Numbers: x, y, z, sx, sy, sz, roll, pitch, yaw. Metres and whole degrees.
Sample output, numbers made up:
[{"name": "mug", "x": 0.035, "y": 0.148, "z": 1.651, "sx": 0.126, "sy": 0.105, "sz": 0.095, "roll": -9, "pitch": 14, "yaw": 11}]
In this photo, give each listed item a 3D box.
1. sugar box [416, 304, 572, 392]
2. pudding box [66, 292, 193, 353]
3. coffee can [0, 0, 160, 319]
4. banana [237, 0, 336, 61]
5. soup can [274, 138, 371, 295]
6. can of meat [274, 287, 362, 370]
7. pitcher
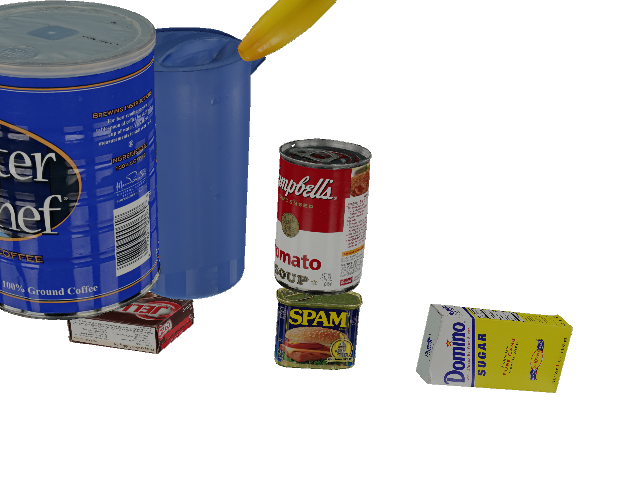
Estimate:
[{"name": "sugar box", "x": 0.212, "y": 0.133, "z": 1.306, "sx": 0.176, "sy": 0.093, "sz": 0.048, "roll": 5, "pitch": 17, "yaw": -18}, {"name": "pudding box", "x": -0.209, "y": 0.087, "z": 1.182, "sx": 0.114, "sy": 0.039, "sz": 0.090, "roll": 4, "pitch": 17, "yaw": 19}, {"name": "coffee can", "x": -0.137, "y": -0.044, "z": 0.564, "sx": 0.103, "sy": 0.140, "sz": 0.103, "roll": 2, "pitch": 29, "yaw": -1}, {"name": "banana", "x": -0.007, "y": -0.220, "z": 0.925, "sx": 0.070, "sy": 0.037, "sz": 0.197, "roll": -16, "pitch": 34, "yaw": 39}, {"name": "soup can", "x": 0.000, "y": -0.018, "z": 0.797, "sx": 0.068, "sy": 0.102, "sz": 0.068, "roll": 3, "pitch": 21, "yaw": -1}, {"name": "can of meat", "x": -0.005, "y": 0.106, "z": 1.273, "sx": 0.102, "sy": 0.084, "sz": 0.057, "roll": 4, "pitch": 14, "yaw": -3}, {"name": "pitcher", "x": -0.138, "y": -0.069, "z": 1.002, "sx": 0.149, "sy": 0.243, "sz": 0.144, "roll": 8, "pitch": 28, "yaw": 13}]
